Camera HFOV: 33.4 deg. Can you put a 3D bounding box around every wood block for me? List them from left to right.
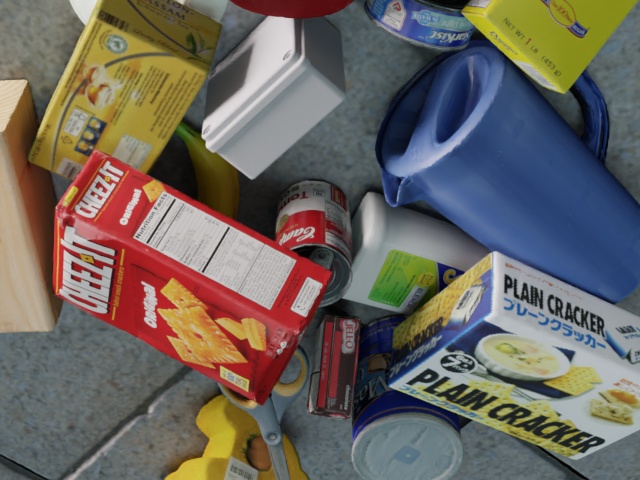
[{"bbox_3d":[-0.284,-0.026,0.925,0.090,0.091,0.206,-2,126,2],"label":"wood block"}]

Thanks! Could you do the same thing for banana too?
[{"bbox_3d":[-0.110,-0.021,0.964,0.069,0.037,0.198,20,125,8],"label":"banana"}]

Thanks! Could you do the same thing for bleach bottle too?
[{"bbox_3d":[0.145,0.036,0.985,0.250,0.068,0.103,15,129,-13],"label":"bleach bottle"}]

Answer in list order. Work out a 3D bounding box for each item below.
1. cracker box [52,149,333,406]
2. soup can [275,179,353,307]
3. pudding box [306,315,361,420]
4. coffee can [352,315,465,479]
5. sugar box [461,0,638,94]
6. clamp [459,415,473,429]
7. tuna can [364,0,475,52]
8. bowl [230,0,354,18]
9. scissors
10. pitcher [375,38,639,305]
[{"bbox_3d":[-0.113,0.038,0.882,0.213,0.072,0.164,27,149,1],"label":"cracker box"},{"bbox_3d":[-0.006,0.001,0.934,0.068,0.102,0.068,0,127,0],"label":"soup can"},{"bbox_3d":[0.013,0.121,1.000,0.039,0.090,0.113,8,169,-4],"label":"pudding box"},{"bbox_3d":[0.080,0.156,1.024,0.103,0.140,0.103,0,127,0],"label":"coffee can"},{"bbox_3d":[0.194,-0.204,0.772,0.093,0.048,0.176,37,94,-24],"label":"sugar box"},{"bbox_3d":[0.166,0.158,1.076,0.120,0.039,0.171,-13,138,6],"label":"clamp"},{"bbox_3d":[0.079,-0.179,0.810,0.086,0.086,0.034,14,124,-10],"label":"tuna can"},{"bbox_3d":[-0.021,-0.199,0.756,0.162,0.055,0.162,4,172,0],"label":"bowl"},{"bbox_3d":[-0.031,0.173,1.020,0.096,0.016,0.201,-24,114,10],"label":"scissors"},{"bbox_3d":[0.178,-0.052,0.888,0.242,0.145,0.149,37,131,-28],"label":"pitcher"}]
